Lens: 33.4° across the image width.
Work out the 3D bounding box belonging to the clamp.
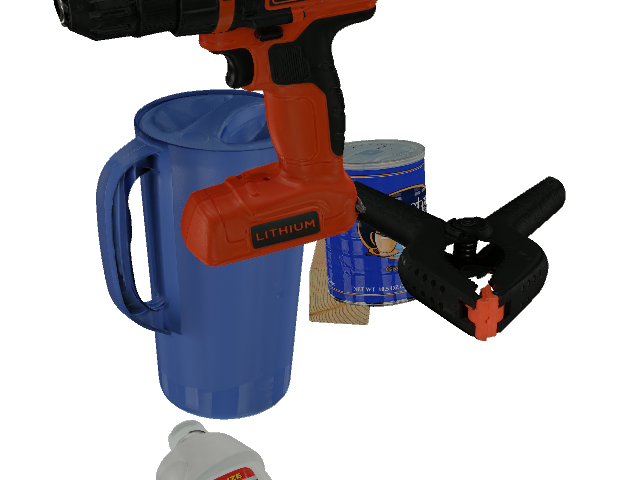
[{"bbox_3d":[0.087,0.003,0.713,0.164,0.036,0.210,1,25,8],"label":"clamp"}]

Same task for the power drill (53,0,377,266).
[{"bbox_3d":[-0.043,-0.079,0.579,0.184,0.188,0.057,-14,39,-19],"label":"power drill"}]

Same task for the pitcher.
[{"bbox_3d":[-0.082,0.016,0.821,0.149,0.243,0.145,3,26,1],"label":"pitcher"}]

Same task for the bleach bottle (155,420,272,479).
[{"bbox_3d":[-0.062,0.210,0.715,0.102,0.068,0.251,-15,34,-18],"label":"bleach bottle"}]

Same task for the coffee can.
[{"bbox_3d":[0.053,-0.019,1.034,0.103,0.140,0.103,-4,17,1],"label":"coffee can"}]

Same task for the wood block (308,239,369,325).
[{"bbox_3d":[0.037,0.044,1.650,0.091,0.090,0.206,3,23,4],"label":"wood block"}]
